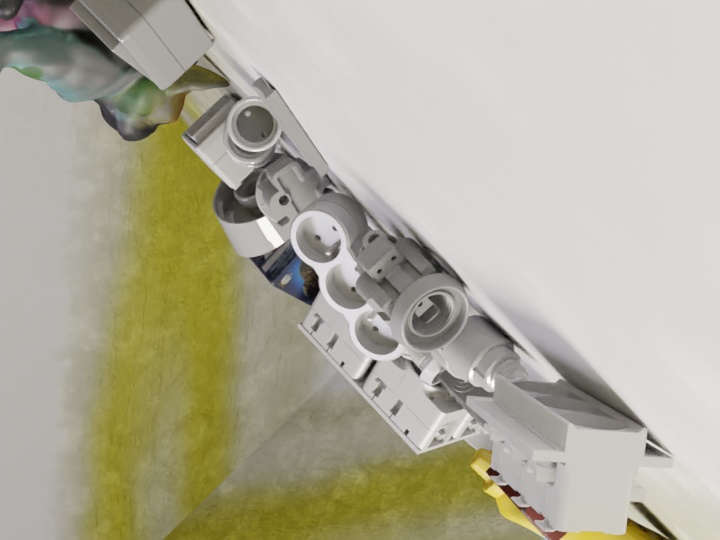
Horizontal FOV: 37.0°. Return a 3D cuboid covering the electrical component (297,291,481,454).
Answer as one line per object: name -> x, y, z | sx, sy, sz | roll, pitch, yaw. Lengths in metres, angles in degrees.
electrical component -> 0.042, 0.087, 1.072 | 0.105, 0.060, 0.186 | -6, -137, -50

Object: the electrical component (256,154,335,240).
electrical component -> -0.055, -0.062, 0.908 | 0.078, 0.058, 0.057 | 59, 171, -29

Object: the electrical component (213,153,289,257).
electrical component -> -0.089, -0.061, 1.022 | 0.099, 0.099, 0.064 | 43, 169, 45

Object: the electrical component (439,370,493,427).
electrical component -> 0.124, 0.120, 0.950 | 0.100, 0.048, 0.099 | 43, 176, 40

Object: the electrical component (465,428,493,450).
electrical component -> 0.127, 0.150, 1.137 | 0.099, 0.064, 0.099 | 46, 177, 3

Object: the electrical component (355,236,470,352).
electrical component -> 0.038, 0.019, 0.727 | 0.078, 0.058, 0.057 | 48, 179, -40

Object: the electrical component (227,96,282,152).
electrical component -> -0.078, -0.109, 0.801 | 0.040, 0.040, 0.046 | 47, -178, -9

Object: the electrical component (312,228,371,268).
electrical component -> 0.000, 0.000, 0.979 | 0.108, 0.056, 0.108 | 46, 176, 2

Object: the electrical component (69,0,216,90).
electrical component -> -0.151, -0.172, 0.754 | 0.061, 0.061, 0.096 | 45, 177, 19

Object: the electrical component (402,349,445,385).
electrical component -> 0.065, 0.067, 0.983 | 0.057, 0.058, 0.078 | 48, 176, 18

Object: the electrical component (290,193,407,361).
electrical component -> 0.005, -0.001, 0.869 | 0.138, 0.052, 0.074 | 58, -147, -8

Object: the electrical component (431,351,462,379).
electrical component -> 0.087, 0.069, 0.863 | 0.040, 0.040, 0.078 | 48, 176, -28

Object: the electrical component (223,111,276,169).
electrical component -> -0.094, -0.111, 0.926 | 0.045, 0.045, 0.055 | 46, 177, -3

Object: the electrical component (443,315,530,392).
electrical component -> 0.091, 0.064, 0.743 | 0.078, 0.040, 0.040 | 44, 176, 40

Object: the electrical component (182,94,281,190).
electrical component -> -0.125, -0.125, 1.004 | 0.061, 0.062, 0.096 | 48, 177, -24

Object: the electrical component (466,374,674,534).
electrical component -> 0.115, 0.105, 0.622 | 0.079, 0.063, 0.121 | 5, -174, -11

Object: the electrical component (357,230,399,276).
electrical component -> 0.018, -0.007, 0.790 | 0.048, 0.048, 0.062 | 44, 170, 31
